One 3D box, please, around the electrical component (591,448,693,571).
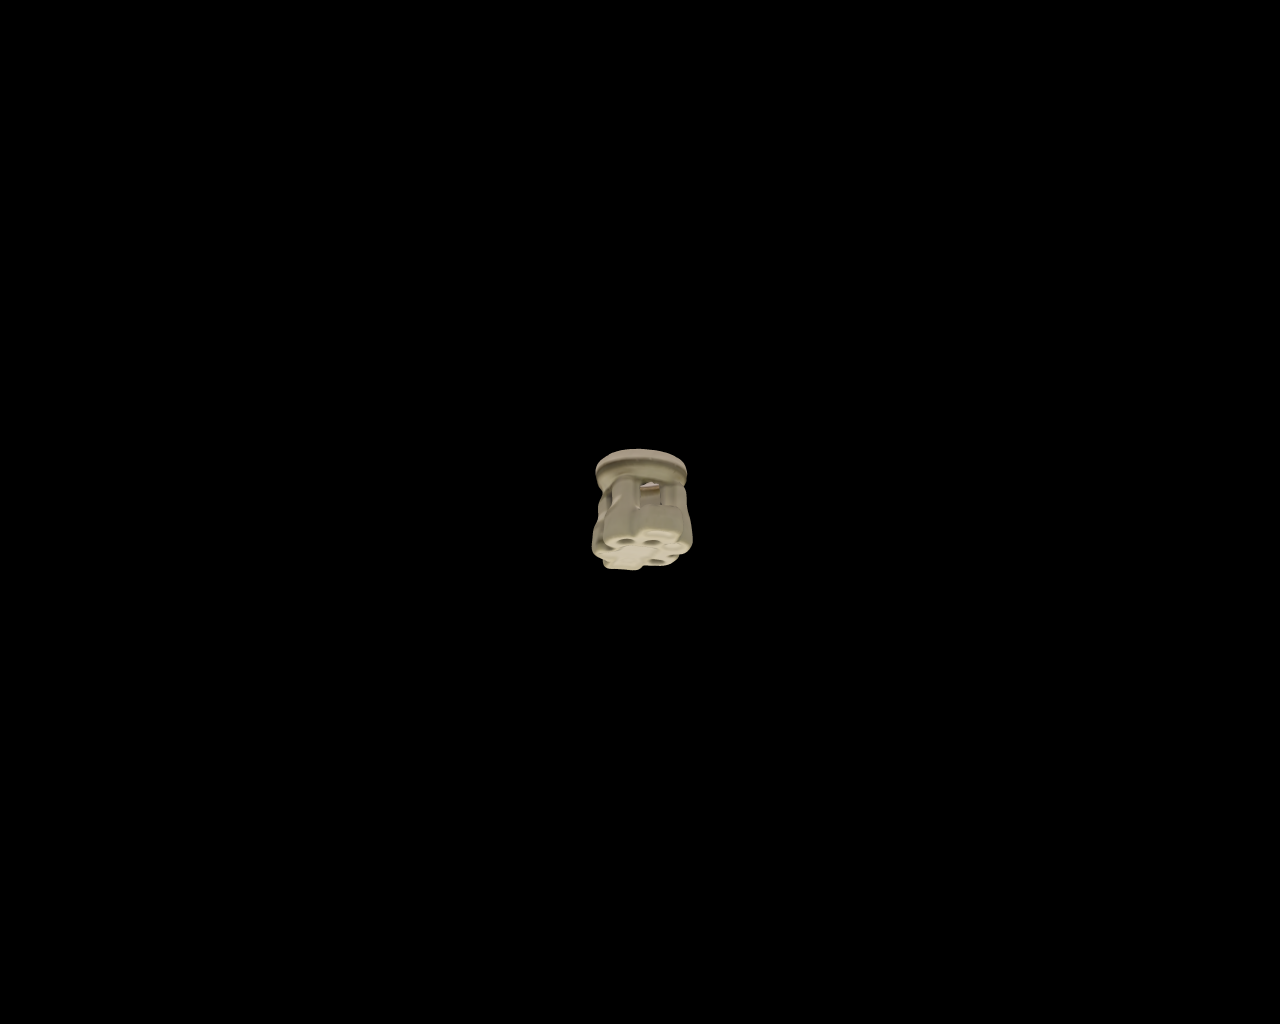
[{"bbox_3d":[0.001,-0.003,0.650,0.058,0.057,0.078,7,-21,-18],"label":"electrical component"}]
